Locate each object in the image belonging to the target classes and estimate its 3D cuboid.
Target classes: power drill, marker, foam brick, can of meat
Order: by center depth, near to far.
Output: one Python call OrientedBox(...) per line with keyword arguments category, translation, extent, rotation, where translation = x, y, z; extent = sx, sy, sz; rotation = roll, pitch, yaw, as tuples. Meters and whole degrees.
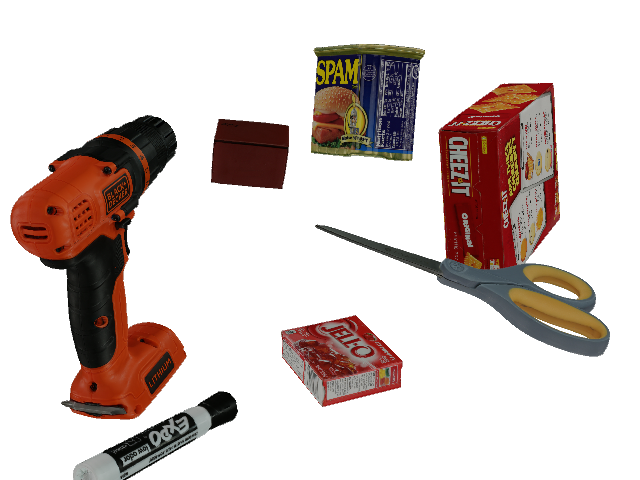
OrientedBox(category="marker", translation=(-0.085, 0.108, 0.583), extent=(0.020, 0.020, 0.120), rotation=(0, 12, 33))
OrientedBox(category="power drill", translation=(-0.144, 0.017, 0.764), extent=(0.057, 0.188, 0.184), rotation=(2, 25, 21))
OrientedBox(category="can of meat", translation=(0.033, -0.106, 0.828), extent=(0.057, 0.084, 0.102), rotation=(1, 7, -28))
OrientedBox(category="foam brick", translation=(-0.073, -0.091, 1.120), extent=(0.078, 0.051, 0.053), rotation=(5, 31, -2))

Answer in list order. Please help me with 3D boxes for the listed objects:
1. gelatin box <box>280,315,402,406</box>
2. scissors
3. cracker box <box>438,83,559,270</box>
OrientedBox(category="gelatin box", translation=(0.016, 0.099, 0.896), extent=(0.073, 0.030, 0.089), rotation=(-10, 27, -22))
OrientedBox(category="scissors", translation=(0.103, 0.019, 0.720), extent=(0.202, 0.016, 0.096), rotation=(27, 30, 16))
OrientedBox(category="cracker box", translation=(0.195, -0.067, 1.141), extent=(0.072, 0.164, 0.213), rotation=(3, 21, 27))
